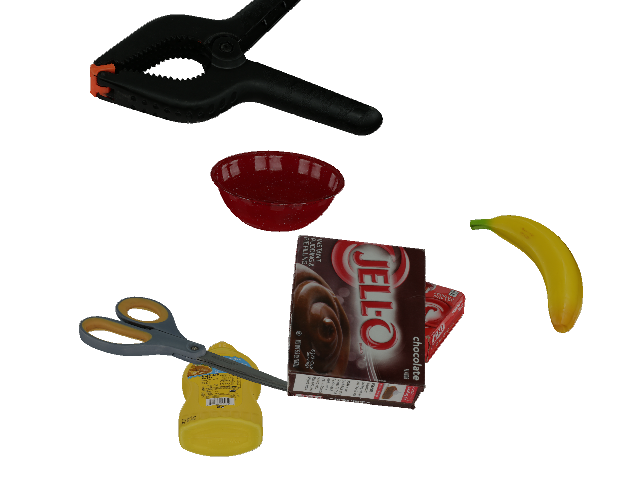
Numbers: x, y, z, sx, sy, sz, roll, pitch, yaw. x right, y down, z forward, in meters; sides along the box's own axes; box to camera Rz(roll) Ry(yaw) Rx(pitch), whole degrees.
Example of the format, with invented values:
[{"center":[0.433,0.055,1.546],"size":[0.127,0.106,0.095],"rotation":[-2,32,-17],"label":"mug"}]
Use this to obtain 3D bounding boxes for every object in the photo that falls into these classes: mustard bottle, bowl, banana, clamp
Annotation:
[{"center":[-0.119,0.180,1.287],"size":[0.096,0.058,0.191],"rotation":[-2,28,-3],"label":"mustard bottle"},{"center":[-0.054,-0.054,1.288],"size":[0.162,0.055,0.162],"rotation":[4,26,-2],"label":"bowl"},{"center":[0.230,0.025,1.116],"size":[0.069,0.037,0.198],"rotation":[-30,38,-2],"label":"banana"},{"center":[-0.064,-0.127,0.796],"size":[0.209,0.165,0.036],"rotation":[-17,-27,-20],"label":"clamp"}]

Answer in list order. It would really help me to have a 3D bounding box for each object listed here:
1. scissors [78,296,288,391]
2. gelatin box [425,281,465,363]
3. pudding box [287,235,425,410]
[{"center":[-0.117,0.090,0.969],"size":[0.202,0.016,0.096],"rotation":[10,28,5],"label":"scissors"},{"center":[0.069,0.061,0.914],"size":[0.089,0.030,0.073],"rotation":[16,36,26],"label":"gelatin box"},{"center":[0.024,0.054,0.721],"size":[0.090,0.113,0.039],"rotation":[6,-34,-3],"label":"pudding box"}]
